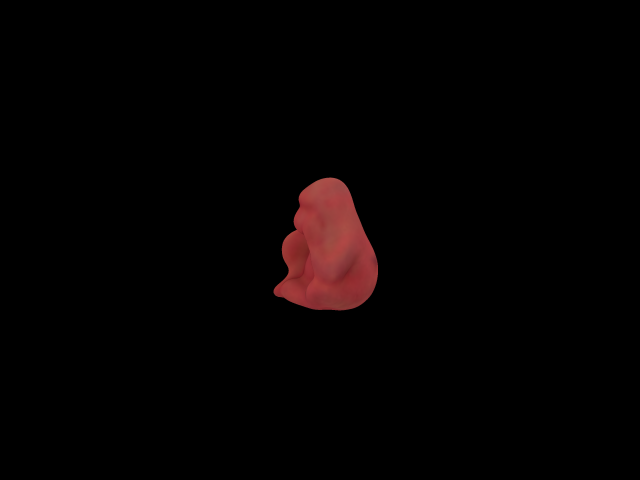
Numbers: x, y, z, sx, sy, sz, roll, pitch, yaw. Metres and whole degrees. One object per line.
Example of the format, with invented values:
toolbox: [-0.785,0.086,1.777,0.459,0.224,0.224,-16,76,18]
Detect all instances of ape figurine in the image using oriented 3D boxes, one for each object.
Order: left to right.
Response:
ape figurine: [0.004,0.001,0.400,0.076,0.092,0.077,-1,19,-2]
